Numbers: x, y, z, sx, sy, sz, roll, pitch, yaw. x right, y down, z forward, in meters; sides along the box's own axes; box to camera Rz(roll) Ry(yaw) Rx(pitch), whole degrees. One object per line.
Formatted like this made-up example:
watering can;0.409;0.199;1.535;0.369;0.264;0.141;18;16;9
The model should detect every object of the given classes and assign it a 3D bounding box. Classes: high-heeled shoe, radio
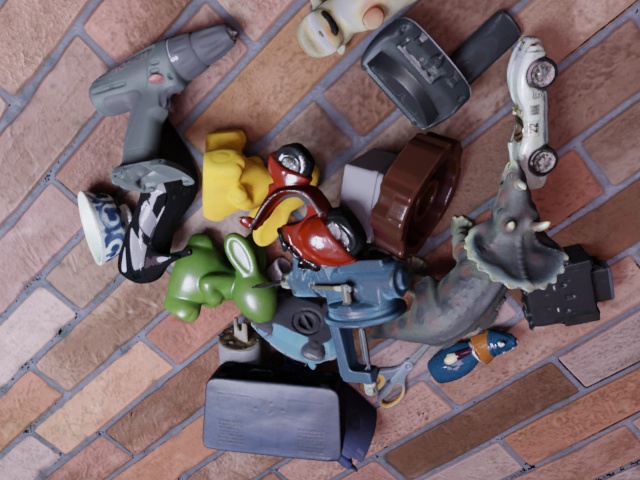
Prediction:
high-heeled shoe;-0.267;-0.059;0.832;0.145;0.086;0.248;-10;87;25
radio;-0.073;0.279;0.882;0.230;0.073;0.131;3;101;6

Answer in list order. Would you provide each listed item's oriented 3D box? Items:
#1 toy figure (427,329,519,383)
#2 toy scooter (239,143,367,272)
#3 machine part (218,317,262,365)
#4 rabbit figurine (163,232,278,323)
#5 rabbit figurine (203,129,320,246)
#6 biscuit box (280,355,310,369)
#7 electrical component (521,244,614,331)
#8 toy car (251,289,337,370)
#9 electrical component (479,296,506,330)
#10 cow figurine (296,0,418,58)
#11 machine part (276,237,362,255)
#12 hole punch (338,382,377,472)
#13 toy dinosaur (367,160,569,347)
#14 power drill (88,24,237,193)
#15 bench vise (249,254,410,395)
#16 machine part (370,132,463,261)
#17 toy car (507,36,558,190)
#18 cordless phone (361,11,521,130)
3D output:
toy figure;0.256;0.190;0.905;0.154;0.064;0.058;-33;83;20
toy scooter;-0.032;-0.026;0.724;0.135;0.075;0.184;-36;89;16
machine part;-0.143;0.243;0.974;0.079;0.079;0.242;5;118;5
rabbit figurine;-0.138;0.064;0.865;0.170;0.121;0.159;19;96;15
rabbit figurine;-0.086;-0.074;0.794;0.173;0.122;0.162;-3;115;-12
biscuit box;-0.062;0.293;0.995;0.059;0.063;0.202;17;117;-3
electrical component;0.379;0.073;0.834;0.134;0.058;0.114;-16;115;15
toy car;-0.034;0.158;0.907;0.162;0.109;0.102;17;137;9
electrical component;0.262;0.120;0.891;0.063;0.021;0.094;25;116;-6
cow figurine;0.054;-0.299;0.670;0.195;0.127;0.085;-34;109;6
machine part;-0.002;-0.003;0.857;0.139;0.039;0.084;0;121;6
hole punch;0.043;0.334;0.977;0.092;0.116;0.142;-40;106;14
toy dinosaur;0.199;0.078;0.786;0.131;0.192;0.404;32;114;-7
power drill;-0.213;-0.176;0.728;0.232;0.086;0.207;-10;78;20
bench vise;0.036;0.113;0.794;0.224;0.129;0.240;-7;100;27
machine part;0.132;-0.061;0.736;0.056;0.179;0.179;28;119;23
toy car;0.281;-0.167;0.719;0.056;0.073;0.201;-8;115;10
cordless phone;0.161;-0.249;0.704;0.184;0.089;0.146;-43;104;12
